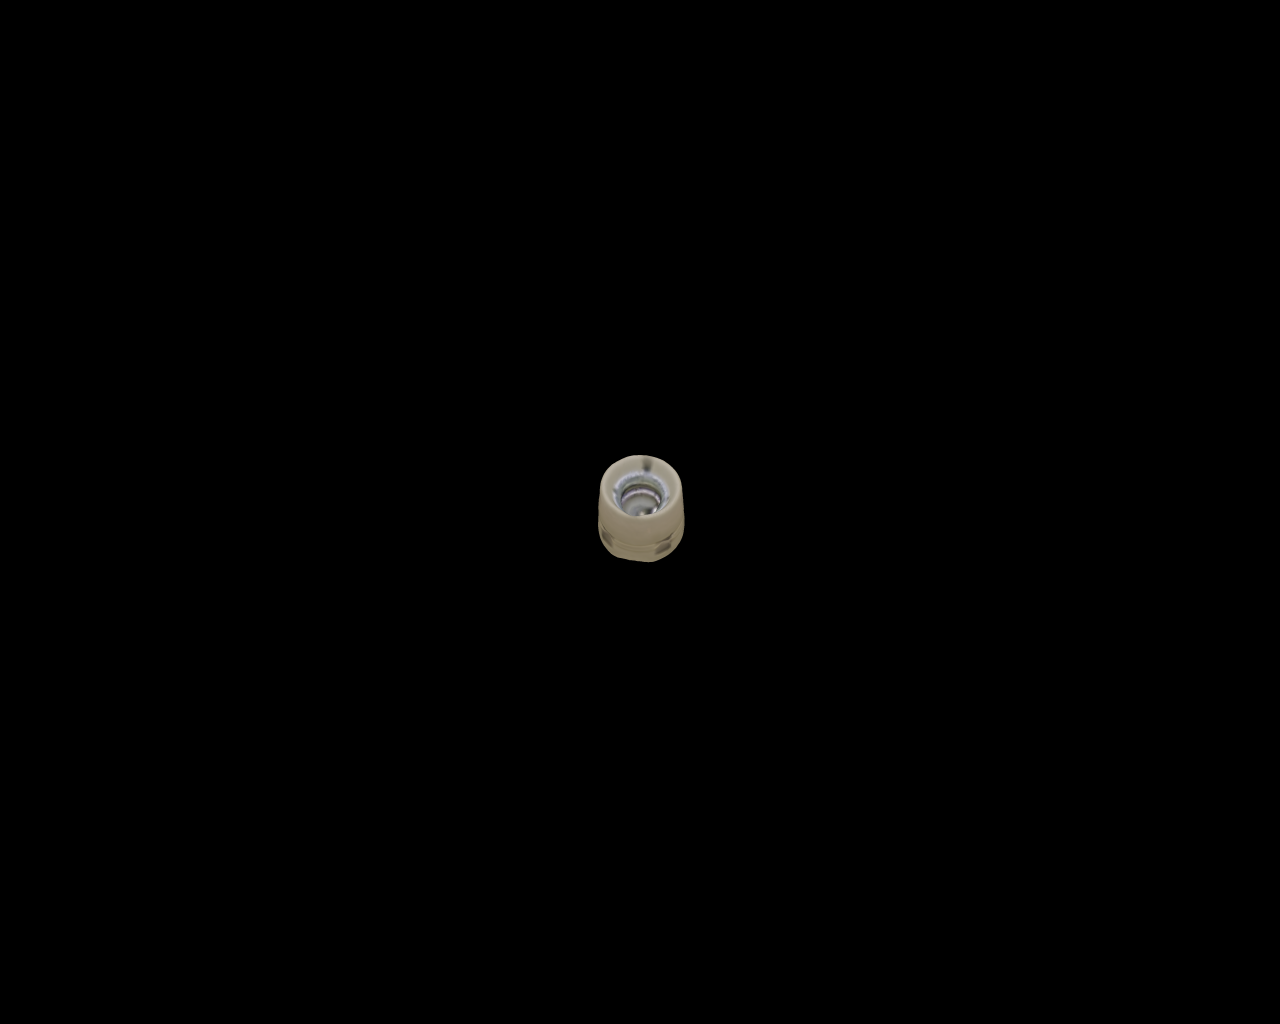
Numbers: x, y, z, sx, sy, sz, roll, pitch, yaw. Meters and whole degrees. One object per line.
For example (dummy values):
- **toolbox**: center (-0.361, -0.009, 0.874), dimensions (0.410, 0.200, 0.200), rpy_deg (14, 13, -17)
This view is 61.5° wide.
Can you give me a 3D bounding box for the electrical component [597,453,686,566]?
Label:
- **electrical component**: center (0.001, -0.003, 0.650), dimensions (0.055, 0.055, 0.047), rpy_deg (0, -34, 0)
